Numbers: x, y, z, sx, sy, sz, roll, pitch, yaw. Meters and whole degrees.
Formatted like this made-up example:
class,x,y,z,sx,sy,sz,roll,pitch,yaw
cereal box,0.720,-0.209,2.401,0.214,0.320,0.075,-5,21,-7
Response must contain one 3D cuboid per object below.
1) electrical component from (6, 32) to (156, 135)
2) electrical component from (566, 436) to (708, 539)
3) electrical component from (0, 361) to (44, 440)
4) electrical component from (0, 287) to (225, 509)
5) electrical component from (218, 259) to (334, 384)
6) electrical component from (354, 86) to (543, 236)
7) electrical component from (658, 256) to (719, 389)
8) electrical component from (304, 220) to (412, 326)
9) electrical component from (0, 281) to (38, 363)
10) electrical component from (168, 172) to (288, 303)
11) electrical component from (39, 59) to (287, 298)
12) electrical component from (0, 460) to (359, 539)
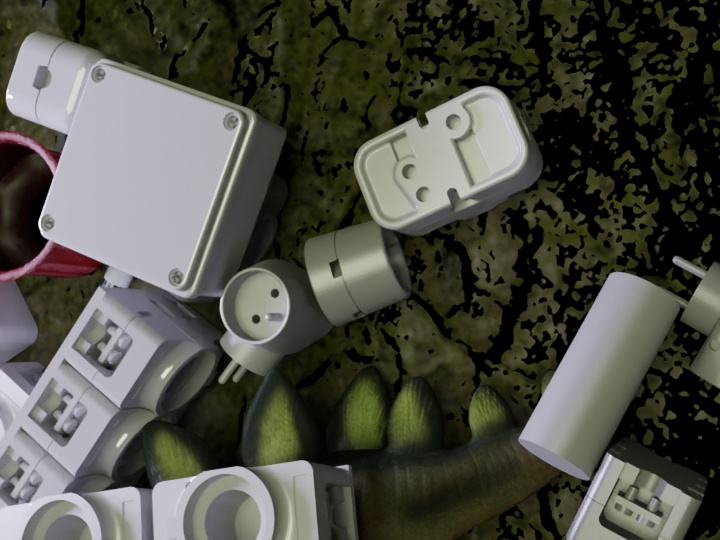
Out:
class,x,y,z,sx,sy,sz,roll,pitch,yaw
electrical component,-0.166,-0.108,0.677,0.059,0.095,0.053,21,94,19
electrical component,0.143,0.126,0.556,0.050,0.089,0.055,26,96,19
electrical component,-0.240,0.109,0.712,0.050,0.056,0.089,38,99,18
electrical component,-0.154,0.090,0.664,0.062,0.089,0.150,37,99,18
electrical component,-0.057,0.036,0.639,0.043,0.077,0.079,39,100,17
electrical component,0.053,-0.059,0.615,0.095,0.059,0.053,-24,79,17
electrical component,0.196,0.021,0.567,0.079,0.044,0.077,31,97,18
electrical component,0.000,0.000,0.634,0.047,0.055,0.055,-19,81,14
electrical component,-0.284,0.017,0.732,0.078,0.057,0.113,-33,77,15
electrical component,-0.091,-0.028,0.668,0.059,0.054,0.095,38,99,18
electrical component,-0.113,-0.051,0.616,0.109,0.056,0.108,21,94,19
electrical component,-0.096,0.163,0.551,0.186,0.060,0.105,-12,72,19
